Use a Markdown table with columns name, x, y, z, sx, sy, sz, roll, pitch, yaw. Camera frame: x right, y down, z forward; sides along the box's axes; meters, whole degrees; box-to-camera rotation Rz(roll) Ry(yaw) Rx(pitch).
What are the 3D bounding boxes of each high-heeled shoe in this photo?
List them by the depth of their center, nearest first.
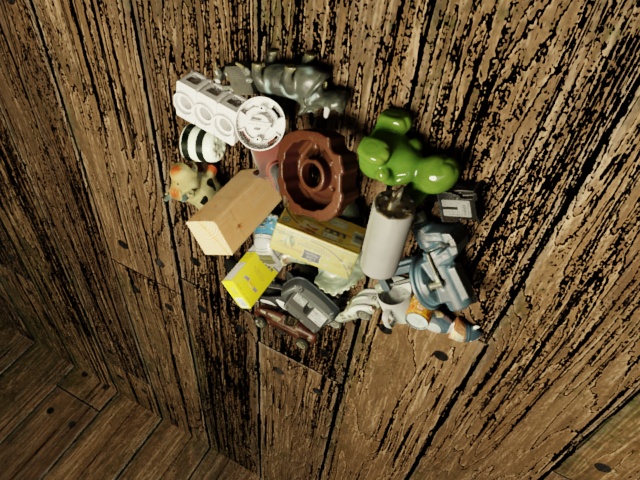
| name | x | y | z | sx | sy | sz | roll | pitch | yaw |
| --- | --- | --- | --- | --- | --- | --- | --- | --- | --- |
| high-heeled shoe | -0.141 | 0.115 | 1.453 | 0.248 | 0.086 | 0.145 | 40 | 138 | -11 |

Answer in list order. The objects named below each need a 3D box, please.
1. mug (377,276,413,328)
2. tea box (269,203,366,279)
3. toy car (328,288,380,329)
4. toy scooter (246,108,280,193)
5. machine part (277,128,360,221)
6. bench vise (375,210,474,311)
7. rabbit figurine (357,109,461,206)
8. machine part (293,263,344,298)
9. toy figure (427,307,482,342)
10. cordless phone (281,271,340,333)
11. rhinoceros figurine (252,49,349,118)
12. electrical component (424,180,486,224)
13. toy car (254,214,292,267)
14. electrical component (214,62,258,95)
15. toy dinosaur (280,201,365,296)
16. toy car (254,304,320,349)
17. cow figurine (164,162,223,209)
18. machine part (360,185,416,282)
| name | x | y | z | sx | sy | sz | roll | pitch | yaw |
| --- | --- | --- | --- | --- | --- | --- | --- | --- | --- |
| mug | 0.179 | 0.155 | 1.237 | 0.081 | 0.109 | 0.107 | 5 | 145 | 28 |
| tea box | -0.002 | -0.003 | 1.058 | 0.170 | 0.098 | 0.068 | 22 | 127 | 4 |
| toy car | 0.080 | 0.170 | 1.342 | 0.056 | 0.073 | 0.202 | 48 | 140 | -13 |
| toy scooter | -0.117 | -0.183 | 1.125 | 0.183 | 0.075 | 0.135 | 69 | 163 | -5 |
| machine part | -0.006 | -0.124 | 1.000 | 0.180 | 0.056 | 0.179 | 17 | 116 | 37 |
| bench vise | 0.199 | 0.055 | 1.107 | 0.241 | 0.129 | 0.223 | -20 | 111 | 42 |
| rabbit figurine | 0.159 | -0.123 | 0.952 | 0.170 | 0.121 | 0.159 | 26 | 146 | 18 |
| machine part | -0.001 | 0.095 | 1.331 | 0.139 | 0.084 | 0.039 | 37 | 102 | 8 |
| toy figure | 0.291 | 0.194 | 1.227 | 0.155 | 0.057 | 0.064 | 26 | 179 | 11 |
| cordless phone | -0.035 | 0.145 | 1.361 | 0.146 | 0.089 | 0.184 | 42 | -179 | -14 |
| rhinoceros figurine | -0.039 | -0.280 | 0.981 | 0.191 | 0.073 | 0.112 | 20 | 137 | 21 |
| electrical component | 0.243 | -0.074 | 0.998 | 0.119 | 0.048 | 0.074 | 8 | 133 | 29 |
| toy car | -0.103 | 0.010 | 1.280 | 0.109 | 0.103 | 0.161 | 2 | 146 | 33 |
| electrical component | -0.162 | -0.319 | 1.055 | 0.102 | 0.045 | 0.078 | 14 | 134 | 25 |
| toy dinosaur | 0.028 | -0.029 | 1.158 | 0.192 | 0.131 | 0.404 | 16 | 134 | 6 |
| toy car | -0.094 | 0.235 | 1.528 | 0.202 | 0.089 | 0.053 | 25 | 141 | 16 |
| cow figurine | -0.283 | -0.113 | 1.249 | 0.086 | 0.127 | 0.194 | 6 | 154 | 26 |
| machine part | 0.121 | -0.007 | 0.979 | 0.079 | 0.079 | 0.243 | 24 | 139 | 15 |
